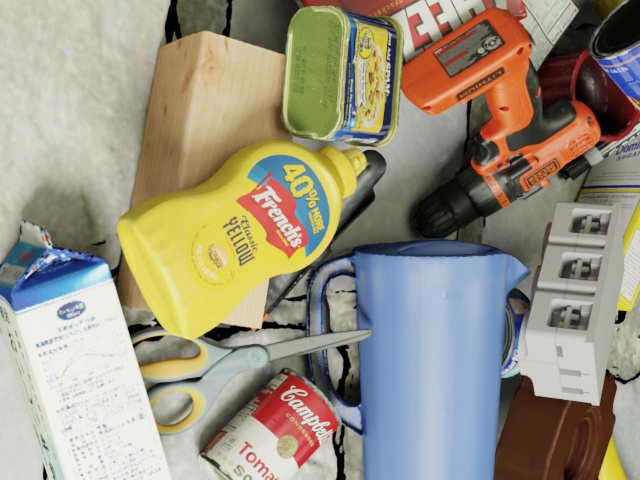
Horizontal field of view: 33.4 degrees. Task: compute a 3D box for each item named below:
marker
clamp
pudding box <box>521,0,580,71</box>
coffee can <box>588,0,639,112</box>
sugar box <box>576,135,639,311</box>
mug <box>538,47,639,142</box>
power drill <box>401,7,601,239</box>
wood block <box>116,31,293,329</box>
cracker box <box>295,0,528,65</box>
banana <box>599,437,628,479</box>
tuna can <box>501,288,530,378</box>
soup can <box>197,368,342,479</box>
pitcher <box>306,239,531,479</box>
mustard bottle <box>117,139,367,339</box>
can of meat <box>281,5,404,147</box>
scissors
[{"bbox_3d":[0.288,-0.097,1.043,0.121,0.020,0.020,-36,112,11],"label":"marker"},{"bbox_3d":[-0.006,0.001,0.876,0.039,0.120,0.171,43,90,11],"label":"clamp"},{"bbox_3d":[0.182,-0.222,1.000,0.113,0.039,0.090,46,69,-26],"label":"pudding box"},{"bbox_3d":[0.322,-0.149,0.945,0.140,0.103,0.102,44,70,-19],"label":"coffee can"},{"bbox_3d":[0.289,-0.020,1.037,0.048,0.093,0.176,37,74,-28],"label":"sugar box"},{"bbox_3d":[0.239,-0.127,1.010,0.093,0.082,0.117,34,74,-27],"label":"mug"},{"bbox_3d":[0.134,-0.092,0.898,0.184,0.057,0.187,-35,142,6],"label":"power drill"},{"bbox_3d":[-0.086,-0.043,0.816,0.090,0.090,0.206,11,85,-30],"label":"wood block"},{"bbox_3d":[0.049,-0.241,0.864,0.164,0.072,0.213,-28,106,2],"label":"cracker box"},{"bbox_3d":[0.308,0.248,1.087,0.069,0.037,0.198,-34,108,-25],"label":"banana"},{"bbox_3d":[0.157,0.082,0.965,0.033,0.086,0.086,4,89,-33],"label":"tuna can"},{"bbox_3d":[-0.041,0.162,0.861,0.102,0.069,0.068,-43,112,-21],"label":"soup can"},{"bbox_3d":[0.082,0.121,0.909,0.144,0.149,0.243,-4,97,-46],"label":"pitcher"},{"bbox_3d":[-0.042,-0.017,0.755,0.191,0.058,0.096,-32,109,-27],"label":"mustard bottle"},{"bbox_3d":[0.017,-0.122,0.800,0.083,0.058,0.102,-5,100,-58],"label":"can of meat"},{"bbox_3d":[-0.061,0.110,0.845,0.201,0.016,0.096,5,100,-12],"label":"scissors"}]
